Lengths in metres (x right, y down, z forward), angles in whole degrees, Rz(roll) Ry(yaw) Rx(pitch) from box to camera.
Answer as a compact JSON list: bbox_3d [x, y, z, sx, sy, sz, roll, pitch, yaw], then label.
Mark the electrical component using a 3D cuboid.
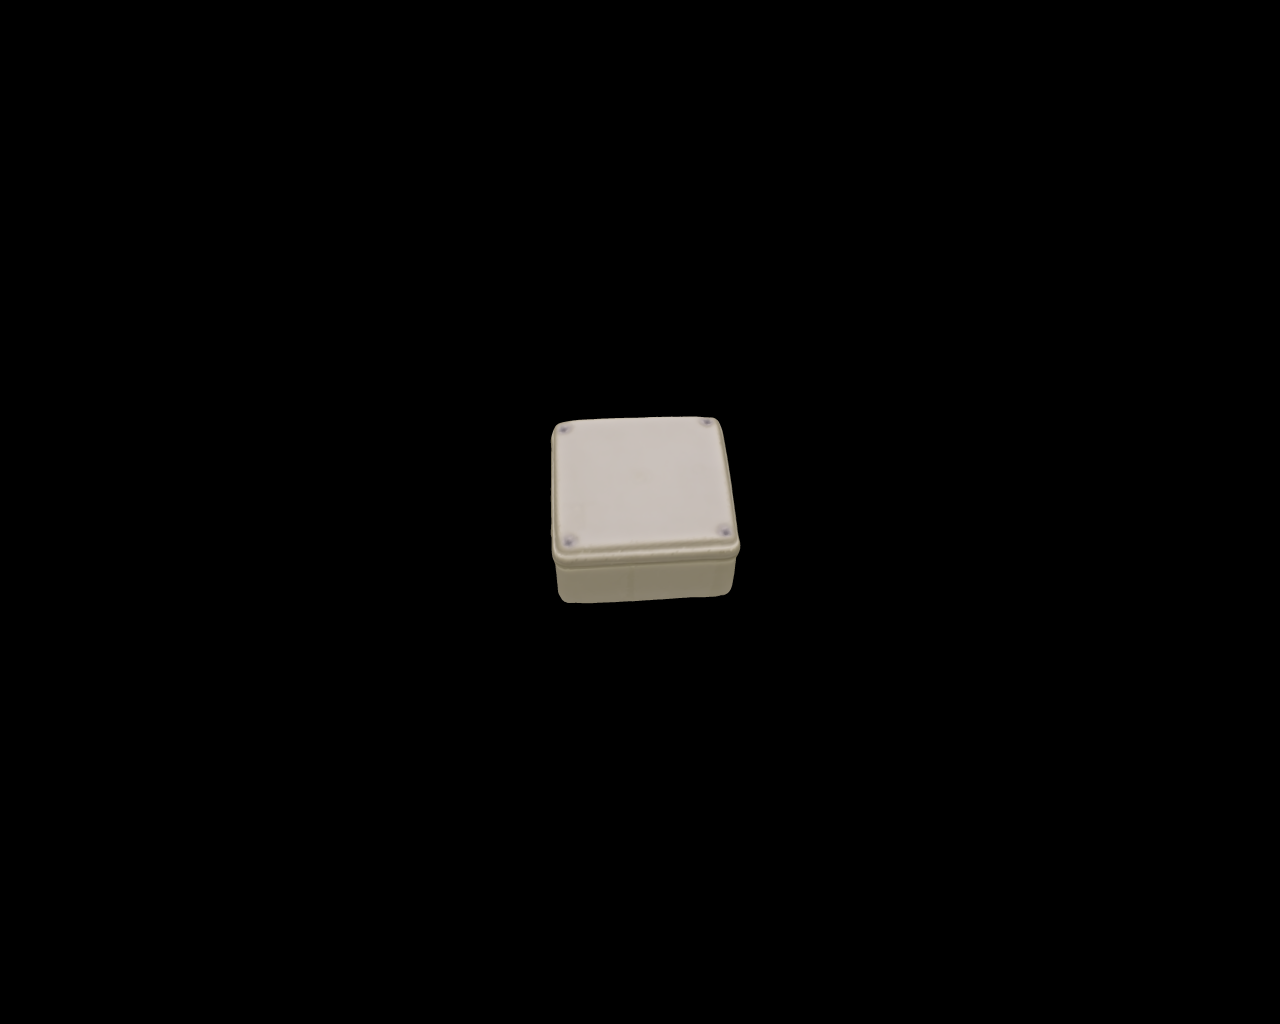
[{"bbox_3d":[0.001,-0.003,0.650,0.109,0.109,0.056,-2,-40,-2],"label":"electrical component"}]
